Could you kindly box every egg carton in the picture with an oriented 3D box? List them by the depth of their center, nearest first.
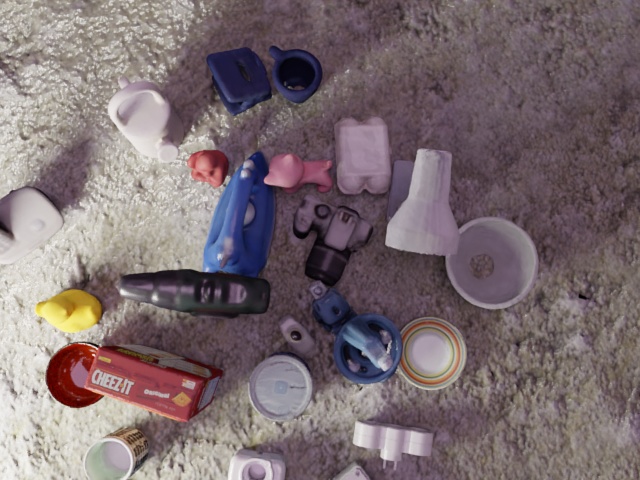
[{"bbox_3d":[0.081,-0.158,1.071,0.107,0.069,0.150,-4,82,-2],"label":"egg carton"}]

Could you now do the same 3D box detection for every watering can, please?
[{"bbox_3d":[-0.302,-0.215,1.003,0.173,0.194,0.101,35,82,4],"label":"watering can"}]

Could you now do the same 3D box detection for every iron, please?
[{"bbox_3d":[-0.139,-0.055,1.011,0.118,0.141,0.258,11,81,0],"label":"iron"}]

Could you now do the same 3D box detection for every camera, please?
[{"bbox_3d":[0.009,0.004,1.028,0.143,0.101,0.137,23,81,2],"label":"camera"}]

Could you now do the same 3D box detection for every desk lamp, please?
[{"bbox_3d":[0.174,-0.063,0.987,0.118,0.213,0.203,7,81,-1],"label":"desk lamp"}]

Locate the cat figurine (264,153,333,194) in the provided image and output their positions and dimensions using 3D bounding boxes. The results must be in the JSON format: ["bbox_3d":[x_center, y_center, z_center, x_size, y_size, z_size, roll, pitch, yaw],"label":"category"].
[{"bbox_3d":[-0.038,-0.127,1.038,0.128,0.117,0.067,-6,82,-3],"label":"cat figurine"}]

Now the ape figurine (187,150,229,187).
[{"bbox_3d":[-0.204,-0.136,1.046,0.076,0.092,0.078,-33,84,-6],"label":"ape figurine"}]

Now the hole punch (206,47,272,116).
[{"bbox_3d":[-0.150,-0.307,1.074,0.101,0.091,0.108,-28,83,-6],"label":"hole punch"}]

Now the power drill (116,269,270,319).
[{"bbox_3d":[-0.195,0.091,0.954,0.229,0.208,0.076,3,81,-1],"label":"power drill"}]

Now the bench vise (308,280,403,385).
[{"bbox_3d":[0.050,0.161,0.946,0.207,0.219,0.121,31,82,3],"label":"bench vise"}]

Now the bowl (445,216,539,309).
[{"bbox_3d":[0.304,0.044,1.046,0.167,0.074,0.167,0,81,-2],"label":"bowl"}]

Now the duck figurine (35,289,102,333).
[{"bbox_3d":[-0.443,0.123,1.002,0.104,0.086,0.077,5,81,-1],"label":"duck figurine"}]

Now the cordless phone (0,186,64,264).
[{"bbox_3d":[-0.540,-0.035,0.973,0.147,0.185,0.094,-40,84,-7],"label":"cordless phone"}]

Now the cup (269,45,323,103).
[{"bbox_3d":[-0.052,-0.305,1.075,0.092,0.095,0.117,-45,85,-7],"label":"cup"}]

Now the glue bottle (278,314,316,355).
[{"bbox_3d":[-0.041,0.160,0.967,0.037,0.173,0.078,-41,84,-7],"label":"glue bottle"}]
